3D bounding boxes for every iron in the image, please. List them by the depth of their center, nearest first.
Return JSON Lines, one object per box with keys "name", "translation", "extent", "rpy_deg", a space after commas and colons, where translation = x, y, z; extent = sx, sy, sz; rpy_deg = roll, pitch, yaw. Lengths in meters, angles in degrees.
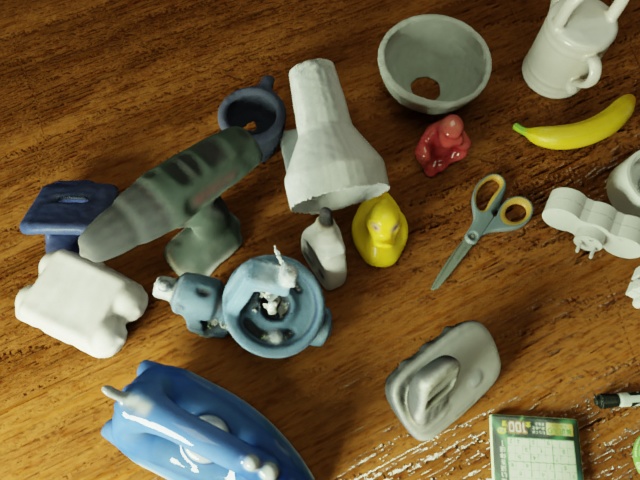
{"name": "iron", "translation": [-0.116, 0.219, 0.624], "extent": [0.258, 0.141, 0.119], "rpy_deg": [23, 69, 8]}

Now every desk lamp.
{"name": "desk lamp", "translation": [0.003, -0.109, 0.721], "extent": [0.118, 0.213, 0.203], "rpy_deg": [-12, 69, -6]}

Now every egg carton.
{"name": "egg carton", "translation": [-0.296, 0.077, 0.716], "extent": [0.150, 0.069, 0.107], "rpy_deg": [23, 69, 8]}

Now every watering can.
{"name": "watering can", "translation": [0.366, -0.307, 0.821], "extent": [0.101, 0.194, 0.172], "rpy_deg": [-29, 71, -12]}

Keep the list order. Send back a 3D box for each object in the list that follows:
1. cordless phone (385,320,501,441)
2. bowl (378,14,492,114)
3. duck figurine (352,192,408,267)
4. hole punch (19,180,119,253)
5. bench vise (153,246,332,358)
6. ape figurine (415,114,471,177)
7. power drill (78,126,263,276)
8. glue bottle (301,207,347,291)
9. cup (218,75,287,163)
{"name": "cordless phone", "translation": [0.148, 0.146, 0.637], "extent": [0.148, 0.185, 0.094], "rpy_deg": [-39, 73, -15]}
{"name": "bowl", "translation": [0.165, -0.250, 0.857], "extent": [0.167, 0.075, 0.167], "rpy_deg": [1, 68, -1]}
{"name": "duck figurine", "translation": [0.082, -0.025, 0.758], "extent": [0.077, 0.086, 0.104], "rpy_deg": [1, 68, -1]}
{"name": "hole punch", "translation": [-0.322, -0.036, 0.750], "extent": [0.108, 0.091, 0.101], "rpy_deg": [0, 68, -1]}
{"name": "bench vise", "translation": [-0.088, 0.073, 0.642], "extent": [0.207, 0.220, 0.121], "rpy_deg": [-7, 68, -4]}
{"name": "ape figurine", "translation": [0.176, -0.141, 0.804], "extent": [0.078, 0.092, 0.076], "rpy_deg": [5, 68, 1]}
{"name": "power drill", "translation": [-0.160, -0.026, 0.687], "extent": [0.075, 0.208, 0.230], "rpy_deg": [40, 72, 14]}
{"name": "glue bottle", "translation": [0.006, 0.002, 0.698], "extent": [0.037, 0.173, 0.078], "rpy_deg": [-28, 71, -12]}
{"name": "cup", "translation": [-0.087, -0.163, 0.805], "extent": [0.091, 0.095, 0.118], "rpy_deg": [16, 68, 5]}
